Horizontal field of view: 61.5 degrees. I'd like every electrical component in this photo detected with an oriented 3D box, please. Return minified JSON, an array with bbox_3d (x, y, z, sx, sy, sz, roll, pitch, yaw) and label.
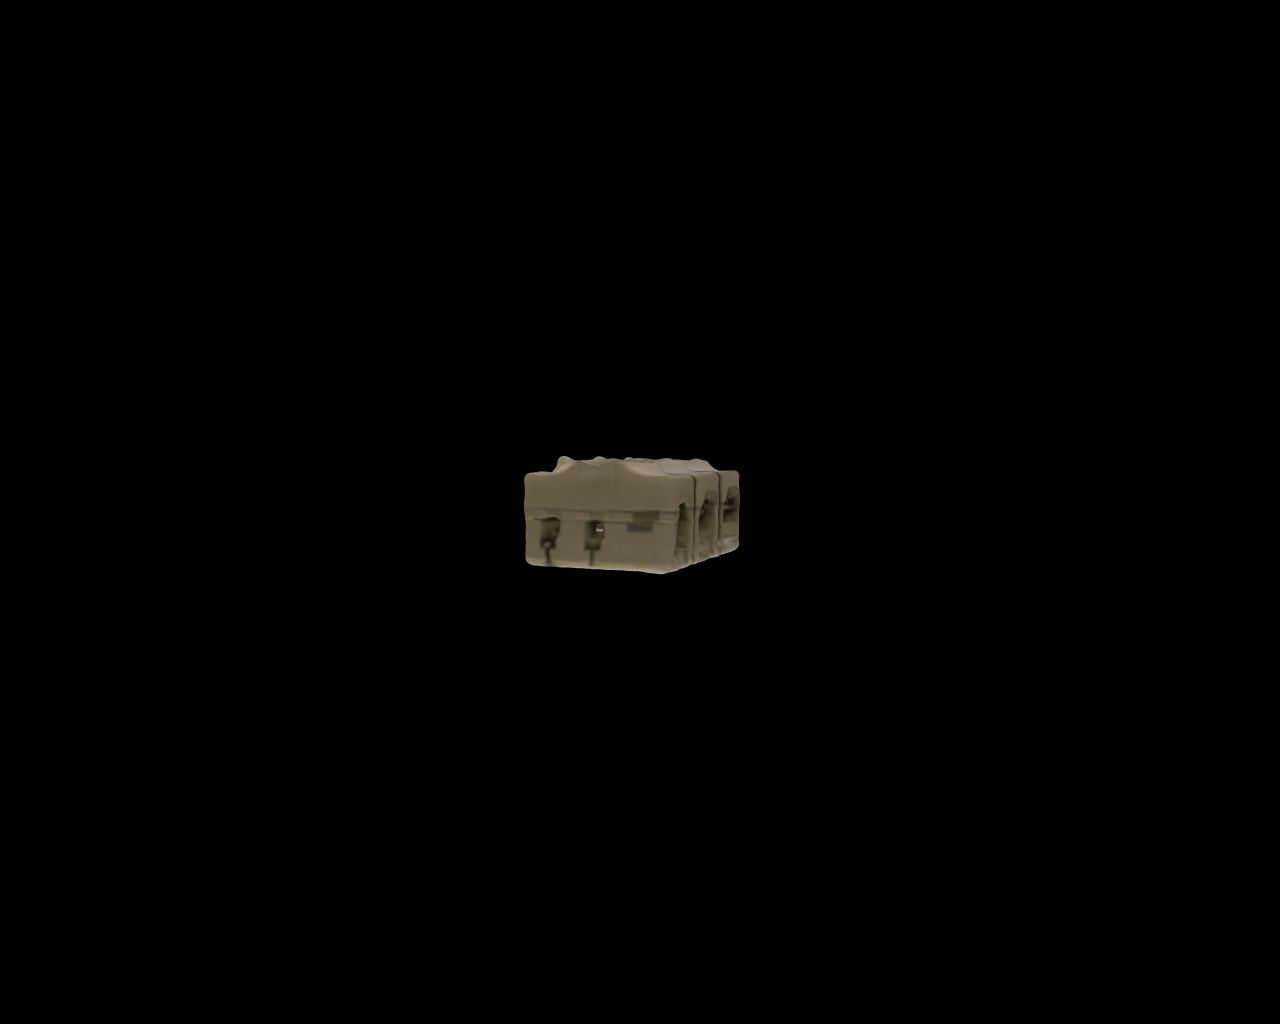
[{"bbox_3d":[0.001,-0.003,0.650,0.089,0.061,0.150,1,3,20],"label":"electrical component"}]
